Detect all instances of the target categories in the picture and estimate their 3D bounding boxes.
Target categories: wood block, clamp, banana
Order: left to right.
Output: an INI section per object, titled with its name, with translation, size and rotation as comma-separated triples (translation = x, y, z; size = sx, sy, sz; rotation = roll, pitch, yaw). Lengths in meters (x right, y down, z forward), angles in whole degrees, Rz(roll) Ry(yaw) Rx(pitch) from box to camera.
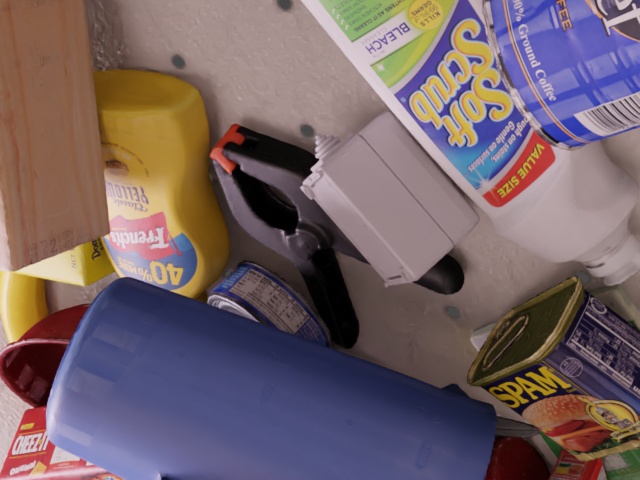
[wood block]
translation = -0.192, -0.095, 0.614
size = 0.091, 0.090, 0.206
rotation = 5, 108, 29
[banana]
translation = -0.222, 0.078, 0.871
size = 0.070, 0.037, 0.198
rotation = -12, 121, 13
[clamp]
translation = -0.004, 0.001, 0.678
size = 0.171, 0.039, 0.120
rotation = 40, 131, -4

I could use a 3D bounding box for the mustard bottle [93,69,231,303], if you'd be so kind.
[mustard bottle]
translation = -0.108, -0.016, 0.712
size = 0.096, 0.058, 0.191
rotation = 11, 129, 26

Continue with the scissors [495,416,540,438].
[scissors]
translation = 0.046, 0.133, 0.719
size = 0.202, 0.016, 0.096
rotation = 20, 102, 34

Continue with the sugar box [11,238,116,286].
[sugar box]
translation = -0.232, -0.026, 0.773
size = 0.176, 0.048, 0.093
rotation = 7, 110, 23

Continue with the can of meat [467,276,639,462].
[can of meat]
translation = 0.145, 0.076, 0.600
size = 0.084, 0.057, 0.102
rotation = 36, 154, -4

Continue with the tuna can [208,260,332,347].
[tuna can]
translation = -0.035, 0.056, 0.718
size = 0.086, 0.033, 0.086
rotation = 37, 157, 18

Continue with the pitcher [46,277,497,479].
[pitcher]
translation = -0.032, 0.121, 0.616
size = 0.243, 0.149, 0.145
rotation = 22, 94, 2

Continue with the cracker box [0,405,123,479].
[cracker box]
translation = -0.110, 0.193, 0.822
size = 0.164, 0.072, 0.213
rotation = -16, 137, 39

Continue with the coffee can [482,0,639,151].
[coffee can]
translation = 0.155, -0.107, 0.453
size = 0.141, 0.102, 0.103
rotation = -18, 114, 39

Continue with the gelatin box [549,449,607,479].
[gelatin box]
translation = 0.163, 0.191, 0.680
size = 0.030, 0.073, 0.089
rotation = 3, 128, 35

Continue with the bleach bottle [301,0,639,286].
[bleach bottle]
translation = 0.091, -0.079, 0.544
size = 0.103, 0.068, 0.250
rotation = -30, 109, 38

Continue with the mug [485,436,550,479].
[mug]
translation = 0.102, 0.167, 0.717
size = 0.082, 0.093, 0.117
rotation = -25, 77, 36

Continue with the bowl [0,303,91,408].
[bowl]
translation = -0.159, 0.095, 0.809
size = 0.162, 0.055, 0.162
rotation = 10, 147, 6
